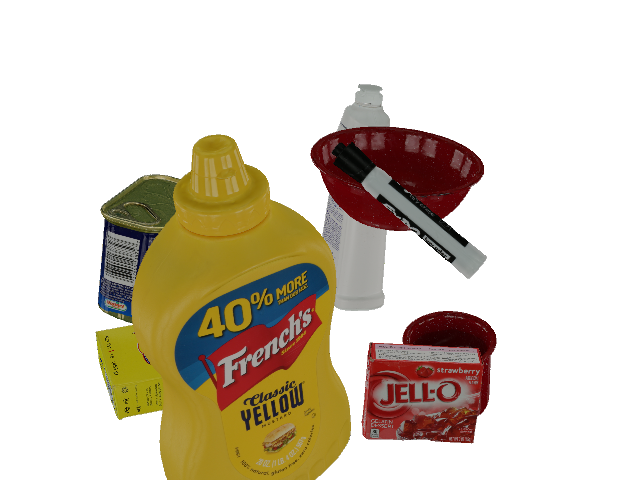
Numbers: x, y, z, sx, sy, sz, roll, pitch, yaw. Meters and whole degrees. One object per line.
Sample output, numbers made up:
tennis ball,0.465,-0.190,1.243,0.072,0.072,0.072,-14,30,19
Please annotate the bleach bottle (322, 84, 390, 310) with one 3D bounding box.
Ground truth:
bleach bottle,0.045,-0.052,1.232,0.068,0.251,0.103,-2,22,-20

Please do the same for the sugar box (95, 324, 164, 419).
sugar box,-0.114,0.108,0.997,0.176,0.048,0.093,-12,33,-16

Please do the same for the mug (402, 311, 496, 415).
mug,0.138,0.125,1.090,0.093,0.081,0.117,19,39,33

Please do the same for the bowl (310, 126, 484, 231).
bowl,0.070,-0.053,1.000,0.162,0.055,0.162,3,27,-2

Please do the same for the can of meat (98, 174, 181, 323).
can of meat,-0.131,0.006,0.826,0.057,0.084,0.102,15,24,10

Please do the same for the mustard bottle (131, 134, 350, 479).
mustard bottle,-0.037,0.038,0.493,0.096,0.192,0.058,-22,38,-22

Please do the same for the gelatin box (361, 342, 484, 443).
gelatin box,0.079,0.120,0.836,0.089,0.073,0.030,3,24,-1

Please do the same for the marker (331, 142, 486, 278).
marker,0.056,-0.021,0.689,0.121,0.020,0.020,41,3,4
